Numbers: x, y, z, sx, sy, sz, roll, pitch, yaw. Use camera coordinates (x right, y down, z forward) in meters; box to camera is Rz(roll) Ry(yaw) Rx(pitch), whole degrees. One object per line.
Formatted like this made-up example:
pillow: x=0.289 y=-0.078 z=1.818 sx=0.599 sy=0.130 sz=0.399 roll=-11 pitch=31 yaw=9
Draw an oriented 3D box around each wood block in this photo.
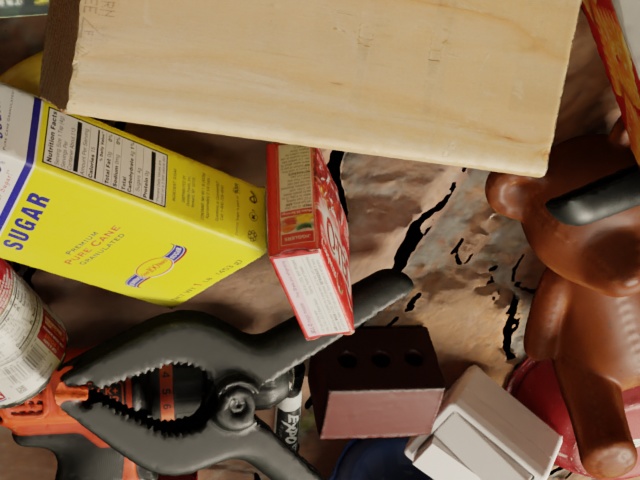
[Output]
wood block: x=-0.006 y=-0.087 z=0.455 sx=0.205 sy=0.091 sz=0.090 roll=6 pitch=99 yaw=-23

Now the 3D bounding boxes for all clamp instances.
clamp: x=-0.047 y=0.100 z=0.613 sx=0.209 sy=0.036 sz=0.164 roll=-1 pitch=98 yaw=-19
clamp: x=0.193 y=-0.063 z=0.547 sx=0.171 sy=0.039 sz=0.120 roll=3 pitch=94 yaw=-23

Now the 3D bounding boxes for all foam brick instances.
foam brick: x=0.035 y=0.093 z=0.691 sx=0.078 sy=0.053 sz=0.051 roll=-1 pitch=133 yaw=-12

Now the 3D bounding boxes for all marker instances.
marker: x=-0.023 y=0.123 z=0.731 sx=0.020 sy=0.020 sz=0.121 roll=-3 pitch=134 yaw=-9

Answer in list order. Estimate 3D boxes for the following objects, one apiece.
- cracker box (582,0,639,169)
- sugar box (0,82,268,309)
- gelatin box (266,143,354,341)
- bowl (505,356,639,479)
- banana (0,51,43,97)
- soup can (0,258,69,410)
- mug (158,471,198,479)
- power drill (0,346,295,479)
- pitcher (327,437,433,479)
cracker box: x=0.216 y=-0.086 z=0.473 sx=0.164 sy=0.072 sz=0.214 roll=-21 pitch=96 yaw=8
sugar box: x=-0.122 y=-0.019 z=0.530 sx=0.175 sy=0.048 sz=0.094 roll=18 pitch=146 yaw=-36
gelatin box: x=-0.004 y=0.001 z=0.570 sx=0.030 sy=0.073 sz=0.089 roll=-9 pitch=144 yaw=10
bowl: x=0.214 y=0.121 z=0.755 sx=0.162 sy=0.055 sz=0.162 roll=-6 pitch=134 yaw=-6
banana: x=-0.065 y=-0.076 z=0.520 sx=0.197 sy=0.037 sz=0.070 roll=2 pitch=132 yaw=-14
soup can: x=-0.191 y=0.039 z=0.581 sx=0.068 sy=0.068 sz=0.102 roll=-22 pitch=134 yaw=9
mug: x=-0.128 y=0.208 z=0.738 sx=0.081 sy=0.093 sz=0.117 roll=3 pitch=116 yaw=-8
power drill: x=-0.106 y=0.154 z=0.657 sx=0.184 sy=0.057 sz=0.188 roll=-1 pitch=95 yaw=-5
pitcher: x=0.036 y=0.260 z=0.803 sx=0.149 sy=0.144 sz=0.243 roll=39 pitch=131 yaw=11
